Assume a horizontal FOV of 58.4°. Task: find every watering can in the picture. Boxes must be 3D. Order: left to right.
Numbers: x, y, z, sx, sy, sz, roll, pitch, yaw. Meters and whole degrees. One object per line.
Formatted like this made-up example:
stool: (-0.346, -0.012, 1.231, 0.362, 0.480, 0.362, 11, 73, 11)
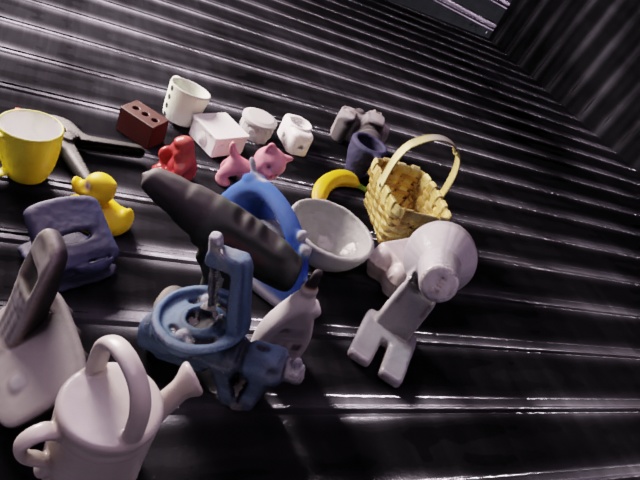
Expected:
watering can: (-0.200, 0.166, 0.562, 0.101, 0.194, 0.173, 37, 35, 11)

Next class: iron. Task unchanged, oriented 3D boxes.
iron: (-0.076, -0.009, 0.928, 0.119, 0.141, 0.257, -11, 51, -44)

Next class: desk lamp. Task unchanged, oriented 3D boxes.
desk lamp: (0.159, 0.090, 0.909, 0.118, 0.213, 0.203, 31, 34, 3)

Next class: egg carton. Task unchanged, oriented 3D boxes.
egg carton: (0.161, 0.051, 1.090, 0.151, 0.069, 0.107, -10, 50, -43)

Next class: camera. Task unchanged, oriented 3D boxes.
camera: (0.109, -0.267, 1.433, 0.143, 0.100, 0.137, 21, 35, -12)

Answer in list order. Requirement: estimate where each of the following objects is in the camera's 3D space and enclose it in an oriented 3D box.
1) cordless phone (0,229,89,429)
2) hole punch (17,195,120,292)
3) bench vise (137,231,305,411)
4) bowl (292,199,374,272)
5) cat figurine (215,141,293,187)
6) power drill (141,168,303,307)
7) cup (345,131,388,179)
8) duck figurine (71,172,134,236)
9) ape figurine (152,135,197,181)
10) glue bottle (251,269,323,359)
cordless phone: (-0.291, 0.092, 0.599, 0.094, 0.185, 0.147, -8, 49, -42)
hole punch: (-0.331, 0.003, 0.768, 0.101, 0.091, 0.109, 44, 36, 20)
bench vise: (-0.104, 0.094, 0.703, 0.208, 0.219, 0.121, 18, 35, -16)
bowl: (0.009, 0.004, 1.034, 0.168, 0.074, 0.167, 20, 35, -14)
cat figurine: (-0.121, -0.147, 1.093, 0.128, 0.117, 0.067, 20, 35, -14)
power drill: (-0.149, 0.031, 0.761, 0.230, 0.208, 0.075, 24, 34, -9)
cup: (0.103, -0.180, 1.322, 0.092, 0.095, 0.117, 5, 41, -32)
duck figurine: (-0.327, -0.059, 0.856, 0.105, 0.086, 0.077, 20, 35, -13)
ape figurine: (-0.251, -0.147, 1.020, 0.076, 0.092, 0.077, 9, 39, -27)
glue bottle: (-0.034, 0.103, 0.785, 0.078, 0.173, 0.037, 11, 38, -25)
